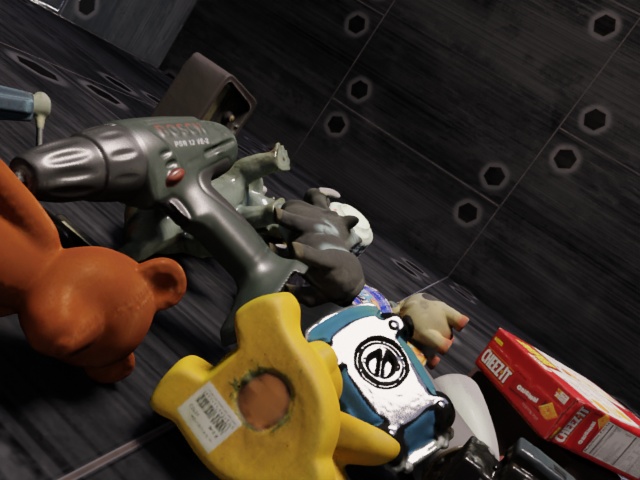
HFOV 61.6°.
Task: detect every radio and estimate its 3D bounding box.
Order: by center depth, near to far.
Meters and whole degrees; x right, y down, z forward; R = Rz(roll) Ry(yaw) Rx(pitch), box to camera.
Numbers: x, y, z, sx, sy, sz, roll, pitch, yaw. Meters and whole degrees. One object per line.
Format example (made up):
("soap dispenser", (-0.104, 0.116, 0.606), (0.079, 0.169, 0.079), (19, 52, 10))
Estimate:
("radio", (-0.196, -0.145, 0.796), (0.073, 0.229, 0.131), (37, 5, 13))

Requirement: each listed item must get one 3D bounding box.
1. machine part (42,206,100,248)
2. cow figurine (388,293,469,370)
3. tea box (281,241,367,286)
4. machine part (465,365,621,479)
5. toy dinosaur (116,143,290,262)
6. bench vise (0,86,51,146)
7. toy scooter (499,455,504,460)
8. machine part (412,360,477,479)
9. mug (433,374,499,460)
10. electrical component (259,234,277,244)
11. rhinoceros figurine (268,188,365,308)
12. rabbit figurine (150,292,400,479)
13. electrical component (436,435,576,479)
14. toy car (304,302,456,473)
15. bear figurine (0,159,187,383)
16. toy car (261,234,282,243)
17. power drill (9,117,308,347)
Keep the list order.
("machine part", (-0.245, 0.005, 0.471), (0.084, 0.039, 0.139), (43, 8, 2))
("cow figurine", (0.150, 0.140, 0.859), (0.127, 0.085, 0.194), (39, -18, 15))
("tea box", (0.004, 0.077, 0.838), (0.169, 0.068, 0.098), (31, 11, -23))
("machine part", (0.295, 0.281, 0.762), (0.201, 0.087, 0.201), (30, 11, -31))
("toy dinosaur", (-0.159, -0.034, 0.673), (0.405, 0.192, 0.131), (-20, 95, -58))
("bench vise", (-0.352, -0.127, 0.447), (0.240, 0.128, 0.224), (1, 9, -39))
("toy scooter", (0.235, 0.288, 0.566), (0.135, 0.075, 0.183), (40, 8, 28))
("machine part", (0.111, 0.197, 0.588), (0.079, 0.079, 0.243), (30, 11, -23))
("mug", (0.172, 0.235, 0.644), (0.107, 0.081, 0.109), (-96, 164, -65))
("electrical component", (-0.086, 0.015, 0.979), (0.094, 0.021, 0.063), (26, 13, -46))
("rhinoceros figurine", (-0.001, -0.002, 0.615), (0.112, 0.073, 0.190), (0, 32, -12))
("rabbit figurine", (-0.018, 0.127, 0.416), (0.162, 0.122, 0.173), (39, -8, 11))
("electrical component", (0.132, 0.217, 0.394), (0.115, 0.134, 0.058), (39, 11, 17))
("toy car", (0.051, 0.150, 0.530), (0.109, 0.102, 0.162), (-23, 63, -29))
("bear figurine", (-0.189, 0.029, 0.318), (0.196, 0.120, 0.132), (37, 12, -15))
("toy car", (-0.018, -0.001, 0.907), (0.202, 0.053, 0.089), (13, -17, 46))
("power drill", (-0.113, -0.012, 0.458), (0.207, 0.086, 0.232), (48, 28, -5))
